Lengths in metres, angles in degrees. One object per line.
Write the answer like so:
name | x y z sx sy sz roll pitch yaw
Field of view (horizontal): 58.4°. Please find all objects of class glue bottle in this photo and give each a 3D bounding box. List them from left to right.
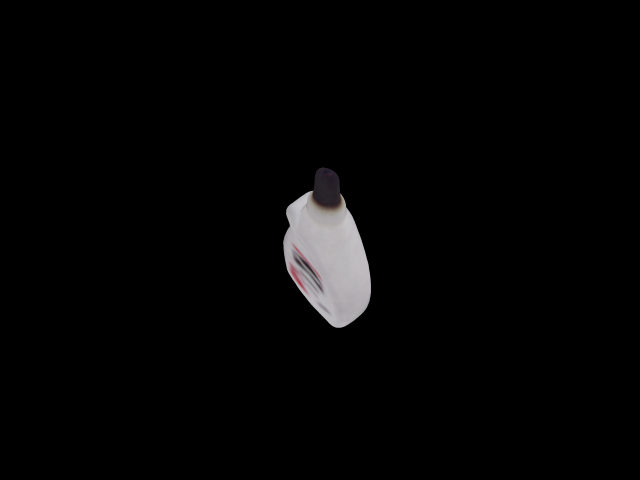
glue bottle | 0.004 0.001 0.400 0.037 0.173 0.078 -38 68 -18
